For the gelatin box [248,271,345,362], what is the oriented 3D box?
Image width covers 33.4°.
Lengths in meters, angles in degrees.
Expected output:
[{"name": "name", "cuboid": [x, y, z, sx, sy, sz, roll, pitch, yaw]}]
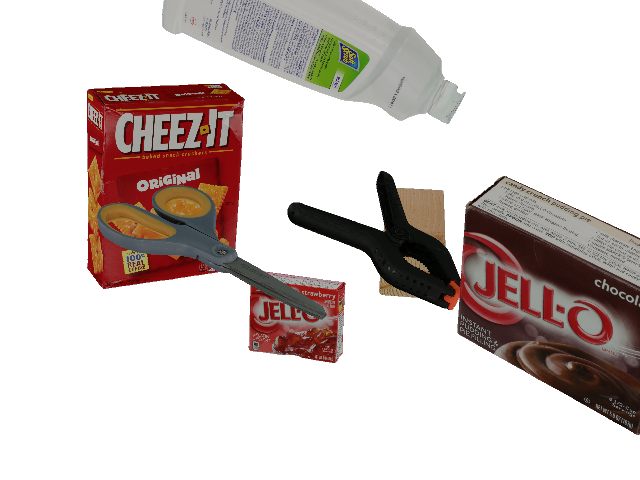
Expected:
[{"name": "gelatin box", "cuboid": [-0.023, 0.072, 1.007, 0.089, 0.073, 0.030, 7, 17, 15]}]

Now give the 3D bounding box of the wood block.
[{"name": "wood block", "cuboid": [0.139, 0.000, 1.605, 0.091, 0.090, 0.206, 4, 25, 4]}]

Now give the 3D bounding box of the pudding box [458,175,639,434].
[{"name": "pudding box", "cuboid": [0.123, 0.030, 0.526, 0.114, 0.090, 0.039, 27, 50, 30]}]

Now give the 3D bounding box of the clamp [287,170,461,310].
[{"name": "clamp", "cuboid": [0.073, 0.003, 1.204, 0.164, 0.036, 0.210, -16, 51, -35]}]

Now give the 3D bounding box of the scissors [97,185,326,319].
[{"name": "scissors", "cuboid": [-0.067, 0.002, 0.770, 0.202, 0.016, 0.096, 17, 35, 21]}]

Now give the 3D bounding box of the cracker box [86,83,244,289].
[{"name": "cracker box", "cuboid": [-0.175, -0.062, 1.198, 0.163, 0.214, 0.072, -7, 26, -27]}]

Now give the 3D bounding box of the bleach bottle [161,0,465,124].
[{"name": "bleach bottle", "cuboid": [-0.003, -0.160, 0.862, 0.251, 0.068, 0.103, 29, -34, 4]}]
